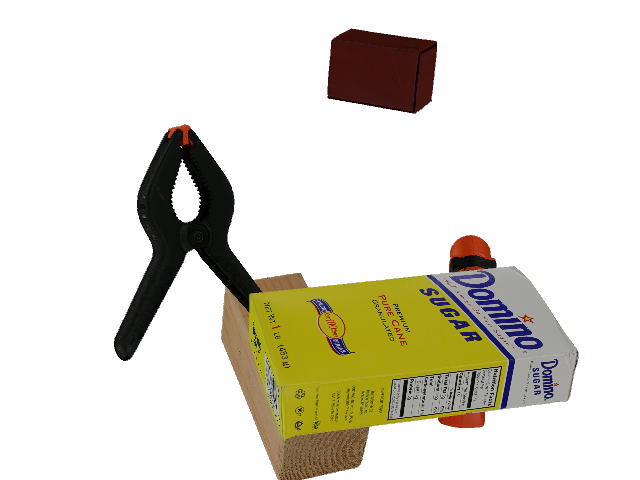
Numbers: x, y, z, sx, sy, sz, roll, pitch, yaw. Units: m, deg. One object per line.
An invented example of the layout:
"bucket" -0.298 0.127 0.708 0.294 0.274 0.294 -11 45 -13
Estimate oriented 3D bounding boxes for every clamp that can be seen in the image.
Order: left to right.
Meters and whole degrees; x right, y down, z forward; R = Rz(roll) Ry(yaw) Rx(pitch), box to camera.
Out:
"clamp" -0.110 0.001 0.977 0.164 0.210 0.036 0 0 -34

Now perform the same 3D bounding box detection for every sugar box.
"sugar box" 0.052 0.062 0.633 0.176 0.048 0.093 -8 35 -12

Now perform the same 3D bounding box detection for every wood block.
"wood block" -0.030 0.138 1.113 0.090 0.090 0.206 -9 42 -19

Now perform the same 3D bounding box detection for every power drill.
"power drill" 0.162 0.108 1.167 0.057 0.188 0.184 6 25 5

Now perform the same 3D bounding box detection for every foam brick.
"foam brick" 0.051 -0.140 0.878 0.078 0.051 0.052 13 24 19
